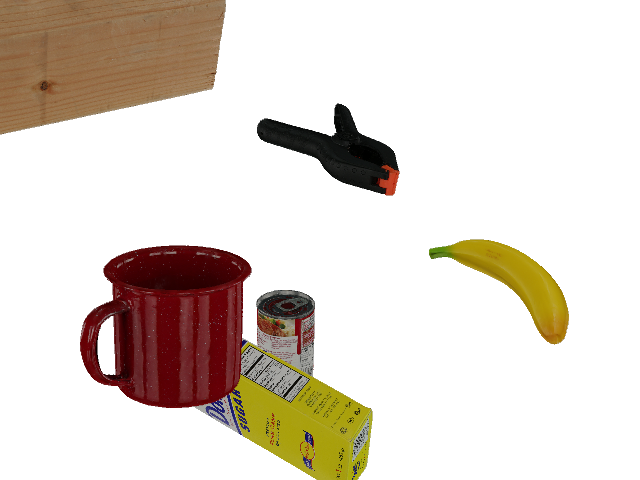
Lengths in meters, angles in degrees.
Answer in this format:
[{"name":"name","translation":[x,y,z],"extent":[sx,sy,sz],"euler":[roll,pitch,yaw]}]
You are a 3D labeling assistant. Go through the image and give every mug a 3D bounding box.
[{"name":"mug","translation":[-0.100,0.058,0.679],"extent":[0.093,0.081,0.117],"euler":[17,23,41]}]

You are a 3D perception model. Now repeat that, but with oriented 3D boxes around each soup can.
[{"name":"soup can","translation":[-0.041,0.118,1.245],"extent":[0.068,0.102,0.068],"euler":[1,25,-1]}]

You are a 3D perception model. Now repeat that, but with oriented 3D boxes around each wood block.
[{"name":"wood block","translation":[-0.188,-0.159,0.843],"extent":[0.205,0.091,0.090],"euler":[-18,49,-33]}]

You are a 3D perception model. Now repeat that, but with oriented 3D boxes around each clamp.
[{"name":"clamp","translation":[0.013,-0.097,1.127],"extent":[0.120,0.039,0.172],"euler":[-16,36,-24]}]

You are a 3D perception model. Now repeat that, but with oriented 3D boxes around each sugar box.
[{"name":"sugar box","translation":[-0.040,0.149,0.953],"extent":[0.176,0.093,0.048],"euler":[24,49,19]}]

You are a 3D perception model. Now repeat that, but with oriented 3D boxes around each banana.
[{"name":"banana","translation":[0.192,0.043,1.064],"extent":[0.069,0.037,0.198],"euler":[-34,37,-15]}]
